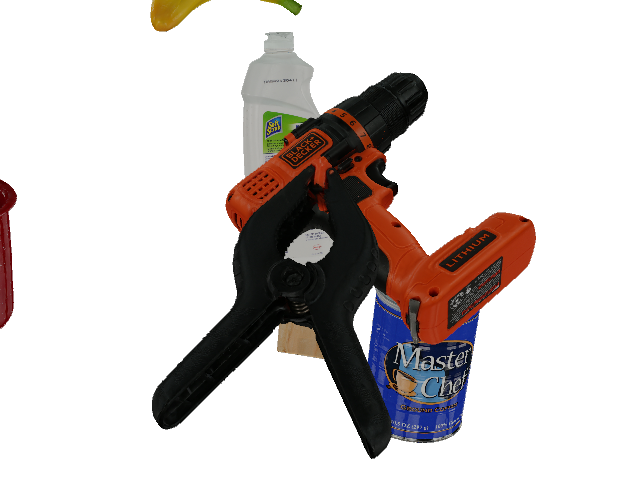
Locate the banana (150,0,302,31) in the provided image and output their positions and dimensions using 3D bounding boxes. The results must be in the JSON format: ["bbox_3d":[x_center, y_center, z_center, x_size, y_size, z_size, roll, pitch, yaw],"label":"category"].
[{"bbox_3d":[-0.097,-0.236,1.006,0.197,0.070,0.037,-22,-28,-46],"label":"banana"}]

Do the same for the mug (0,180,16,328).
[{"bbox_3d":[-0.235,0.016,0.635,0.093,0.081,0.117,17,28,27],"label":"mug"}]

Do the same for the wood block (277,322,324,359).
[{"bbox_3d":[0.000,0.041,1.401,0.090,0.206,0.090,8,23,6],"label":"wood block"}]

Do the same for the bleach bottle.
[{"bbox_3d":[-0.030,-0.091,1.119,0.102,0.251,0.068,-7,14,-18],"label":"bleach bottle"}]

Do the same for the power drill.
[{"bbox_3d":[0.055,-0.028,0.743,0.184,0.057,0.188,-40,56,-20],"label":"power drill"}]

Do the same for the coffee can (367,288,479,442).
[{"bbox_3d":[0.098,0.111,1.045,0.103,0.140,0.103,5,22,-2],"label":"coffee can"}]

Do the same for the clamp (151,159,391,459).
[{"bbox_3d":[-0.004,0.035,0.559,0.120,0.171,0.039,16,-28,10],"label":"clamp"}]
